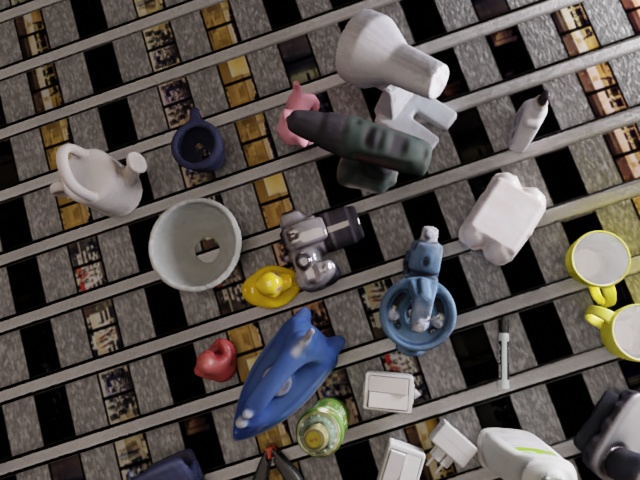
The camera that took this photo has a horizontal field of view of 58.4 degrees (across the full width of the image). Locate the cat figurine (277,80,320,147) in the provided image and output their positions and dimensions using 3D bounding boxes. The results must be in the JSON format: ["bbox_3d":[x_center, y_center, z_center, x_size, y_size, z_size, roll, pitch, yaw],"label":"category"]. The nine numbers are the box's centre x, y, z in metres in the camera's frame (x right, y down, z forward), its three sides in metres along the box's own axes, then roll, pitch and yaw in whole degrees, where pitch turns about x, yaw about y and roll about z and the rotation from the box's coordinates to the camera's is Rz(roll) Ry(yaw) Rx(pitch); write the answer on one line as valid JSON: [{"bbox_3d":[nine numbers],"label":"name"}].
[{"bbox_3d":[-0.042,-0.219,1.021,0.067,0.118,0.128,3,81,7],"label":"cat figurine"}]

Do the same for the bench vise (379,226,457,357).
[{"bbox_3d":[0.148,0.079,0.900,0.121,0.220,0.207,-9,80,5],"label":"bench vise"}]

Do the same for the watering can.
[{"bbox_3d":[-0.390,-0.112,1.002,0.173,0.194,0.101,-36,79,-1],"label":"watering can"}]

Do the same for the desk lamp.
[{"bbox_3d":[0.135,-0.266,0.962,0.203,0.213,0.118,35,86,10],"label":"desk lamp"}]

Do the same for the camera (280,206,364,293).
[{"bbox_3d":[0.009,0.004,0.988,0.137,0.101,0.143,-19,79,3],"label":"camera"}]

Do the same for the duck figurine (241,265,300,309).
[{"bbox_3d":[-0.089,0.079,0.994,0.104,0.086,0.077,-11,80,4],"label":"duck figurine"}]

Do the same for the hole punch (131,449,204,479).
[{"bbox_3d":[-0.247,0.416,0.953,0.108,0.091,0.101,-27,79,1],"label":"hole punch"}]

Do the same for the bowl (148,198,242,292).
[{"bbox_3d":[-0.214,0.013,1.023,0.167,0.075,0.167,-1,81,6],"label":"bowl"}]

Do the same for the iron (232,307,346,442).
[{"bbox_3d":[-0.074,0.237,0.938,0.118,0.141,0.258,37,86,11],"label":"iron"}]

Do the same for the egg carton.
[{"bbox_3d":[0.312,-0.036,0.979,0.107,0.069,0.150,32,85,10],"label":"egg carton"}]

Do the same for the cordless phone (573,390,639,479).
[{"bbox_3d":[0.467,0.300,0.848,0.094,0.185,0.148,30,85,10],"label":"cordless phone"}]

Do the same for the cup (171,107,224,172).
[{"bbox_3d":[-0.214,-0.173,1.044,0.091,0.095,0.118,-8,80,5],"label":"cup"}]

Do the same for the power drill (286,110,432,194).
[{"bbox_3d":[0.067,-0.144,0.951,0.229,0.208,0.076,13,82,8],"label":"power drill"}]

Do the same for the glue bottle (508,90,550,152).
[{"bbox_3d":[0.352,-0.206,0.950,0.037,0.173,0.078,16,83,9],"label":"glue bottle"}]

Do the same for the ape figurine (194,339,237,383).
[{"bbox_3d":[-0.183,0.209,0.979,0.078,0.092,0.076,-27,79,1],"label":"ape figurine"}]
